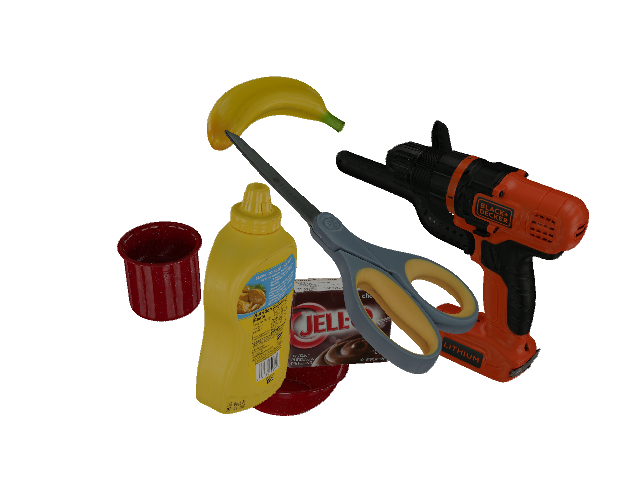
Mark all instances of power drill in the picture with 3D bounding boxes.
[{"bbox_3d":[0.130,0.017,0.919,0.185,0.188,0.057,25,39,32],"label":"power drill"}]

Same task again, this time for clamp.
[{"bbox_3d":[0.126,-0.054,1.220,0.164,0.210,0.036,-15,-38,-27],"label":"clamp"}]

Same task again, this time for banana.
[{"bbox_3d":[-0.051,-0.124,1.005,0.070,0.037,0.197,42,33,22],"label":"banana"}]

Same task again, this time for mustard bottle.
[{"bbox_3d":[-0.059,0.043,0.885,0.058,0.192,0.096,22,30,29],"label":"mustard bottle"}]

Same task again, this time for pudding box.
[{"bbox_3d":[0.019,0.085,1.132,0.113,0.090,0.039,-3,26,-15],"label":"pudding box"}]

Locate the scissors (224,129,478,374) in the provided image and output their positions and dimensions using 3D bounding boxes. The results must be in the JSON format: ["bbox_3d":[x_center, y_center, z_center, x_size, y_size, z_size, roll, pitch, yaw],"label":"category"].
[{"bbox_3d":[0.024,-0.003,0.652,0.096,0.202,0.016,-7,-40,-36],"label":"scissors"}]

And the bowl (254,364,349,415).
[{"bbox_3d":[-0.047,0.170,1.322,0.162,0.055,0.162,3,22,-2],"label":"bowl"}]

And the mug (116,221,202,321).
[{"bbox_3d":[-0.185,0.032,1.202,0.117,0.081,0.093,25,40,35],"label":"mug"}]
